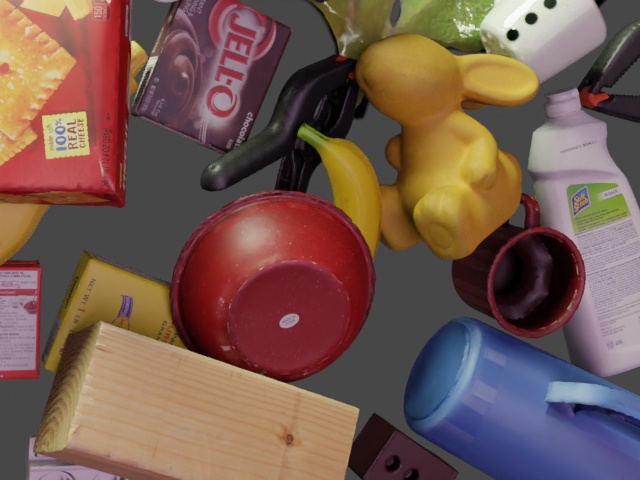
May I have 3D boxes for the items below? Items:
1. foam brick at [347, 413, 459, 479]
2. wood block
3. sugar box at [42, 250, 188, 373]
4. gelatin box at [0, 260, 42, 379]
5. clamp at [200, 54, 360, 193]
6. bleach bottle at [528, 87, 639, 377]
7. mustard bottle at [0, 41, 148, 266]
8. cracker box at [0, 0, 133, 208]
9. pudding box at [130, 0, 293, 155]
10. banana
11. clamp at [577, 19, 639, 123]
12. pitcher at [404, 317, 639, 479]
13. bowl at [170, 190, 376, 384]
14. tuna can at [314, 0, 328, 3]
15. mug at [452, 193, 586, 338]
[{"bbox_3d":[0.069,0.195,0.918,0.078,0.051,0.053,36,85,-21],"label":"foam brick"},{"bbox_3d":[-0.088,0.138,0.773,0.205,0.090,0.091,22,69,-23],"label":"wood block"},{"bbox_3d":[-0.119,0.083,0.837,0.176,0.048,0.093,22,91,-20],"label":"sugar box"},{"bbox_3d":[-0.247,0.059,0.797,0.073,0.030,0.089,1,98,-18],"label":"gelatin box"},{"bbox_3d":[-0.025,-0.079,0.830,0.171,0.039,0.120,-64,149,-7],"label":"clamp"},{"bbox_3d":[0.246,-0.012,0.945,0.102,0.068,0.251,-18,102,-17],"label":"bleach bottle"},{"bbox_3d":[-0.200,-0.076,0.775,0.191,0.058,0.096,-44,89,-9],"label":"mustard bottle"},{"bbox_3d":[-0.235,-0.108,0.709,0.213,0.072,0.164,2,83,-5],"label":"cracker box"},{"bbox_3d":[-0.084,-0.131,0.820,0.090,0.039,0.113,22,91,-23],"label":"pudding box"},{"bbox_3d":[0.013,0.000,0.849,0.069,0.037,0.198,7,116,6],"label":"banana"},{"bbox_3d":[0.321,-0.173,0.960,0.209,0.036,0.164,-17,103,-16],"label":"clamp"},{"bbox_3d":[0.202,0.159,0.908,0.242,0.145,0.149,29,105,-16],"label":"pitcher"},{"bbox_3d":[-0.028,0.048,0.796,0.162,0.055,0.162,-5,111,-13],"label":"bowl"},{"bbox_3d":[0.011,-0.225,0.815,0.033,0.086,0.086,33,86,-23],"label":"tuna can"},{"bbox_3d":[0.165,0.018,0.909,0.093,0.082,0.117,-3,99,-20],"label":"mug"}]
